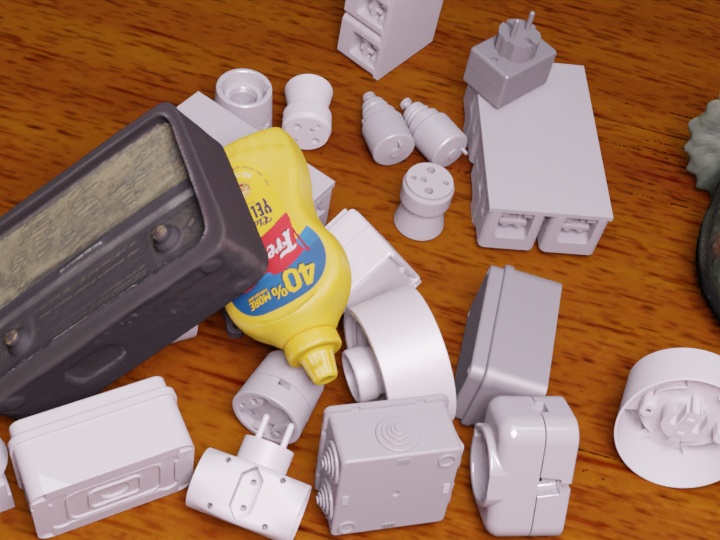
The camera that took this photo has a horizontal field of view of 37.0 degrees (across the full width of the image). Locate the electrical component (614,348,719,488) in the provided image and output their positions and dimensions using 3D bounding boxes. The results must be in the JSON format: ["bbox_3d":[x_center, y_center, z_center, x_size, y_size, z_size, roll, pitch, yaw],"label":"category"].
[{"bbox_3d":[0.243,0.108,0.805,0.099,0.099,0.064,18,46,4],"label":"electrical component"}]

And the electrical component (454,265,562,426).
[{"bbox_3d":[0.111,0.061,0.828,0.057,0.078,0.113,17,52,0],"label":"electrical component"}]

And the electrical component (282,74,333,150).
[{"bbox_3d":[-0.048,-0.143,0.977,0.045,0.045,0.055,5,53,-6],"label":"electrical component"}]

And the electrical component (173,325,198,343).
[{"bbox_3d":[-0.153,0.031,0.822,0.047,0.055,0.055,-11,56,-21],"label":"electrical component"}]

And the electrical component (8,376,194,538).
[{"bbox_3d":[-0.175,0.126,0.731,0.113,0.078,0.057,-17,61,-21],"label":"electrical component"}]

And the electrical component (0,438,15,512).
[{"bbox_3d":[-0.260,0.136,0.723,0.048,0.055,0.066,-18,58,-22],"label":"electrical component"}]

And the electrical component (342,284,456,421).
[{"bbox_3d":[0.021,0.070,0.791,0.060,0.108,0.108,-16,57,-13],"label":"electrical component"}]

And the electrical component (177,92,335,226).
[{"bbox_3d":[-0.109,-0.068,0.898,0.150,0.061,0.089,34,55,16],"label":"electrical component"}]

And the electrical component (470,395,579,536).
[{"bbox_3d":[0.113,0.138,0.757,0.059,0.095,0.053,1,23,-8],"label":"electrical component"}]

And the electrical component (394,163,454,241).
[{"bbox_3d":[0.055,-0.059,0.923,0.045,0.055,0.045,5,53,-6],"label":"electrical component"}]

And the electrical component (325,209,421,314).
[{"bbox_3d":[0.000,0.000,0.850,0.062,0.096,0.061,-43,66,3],"label":"electrical component"}]

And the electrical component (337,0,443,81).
[{"bbox_3d":[0.033,-0.270,1.019,0.062,0.150,0.089,39,57,17],"label":"electrical component"}]

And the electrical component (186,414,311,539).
[{"bbox_3d":[-0.071,0.141,0.751,0.077,0.043,0.079,20,74,6],"label":"electrical component"}]

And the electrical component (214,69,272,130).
[{"bbox_3d":[-0.105,-0.147,0.968,0.055,0.047,0.055,5,53,-6],"label":"electrical component"}]

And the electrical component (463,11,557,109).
[{"bbox_3d":[0.136,-0.194,0.947,0.066,0.076,0.047,-31,63,-28],"label":"electrical component"}]

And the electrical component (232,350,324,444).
[{"bbox_3d":[-0.058,0.092,0.791,0.055,0.055,0.047,25,49,9],"label":"electrical component"}]

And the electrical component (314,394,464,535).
[{"bbox_3d":[0.019,0.136,0.743,0.100,0.099,0.048,-4,43,-14],"label":"electrical component"}]

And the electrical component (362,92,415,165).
[{"bbox_3d":[0.021,-0.131,0.982,0.040,0.040,0.078,-11,56,-17],"label":"electrical component"}]

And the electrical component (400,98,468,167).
[{"bbox_3d":[0.064,-0.128,0.987,0.040,0.040,0.078,-26,61,-26],"label":"electrical component"}]

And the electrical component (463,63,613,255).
[{"bbox_3d":[0.155,-0.103,0.970,0.105,0.060,0.186,4,53,-6],"label":"electrical component"}]
